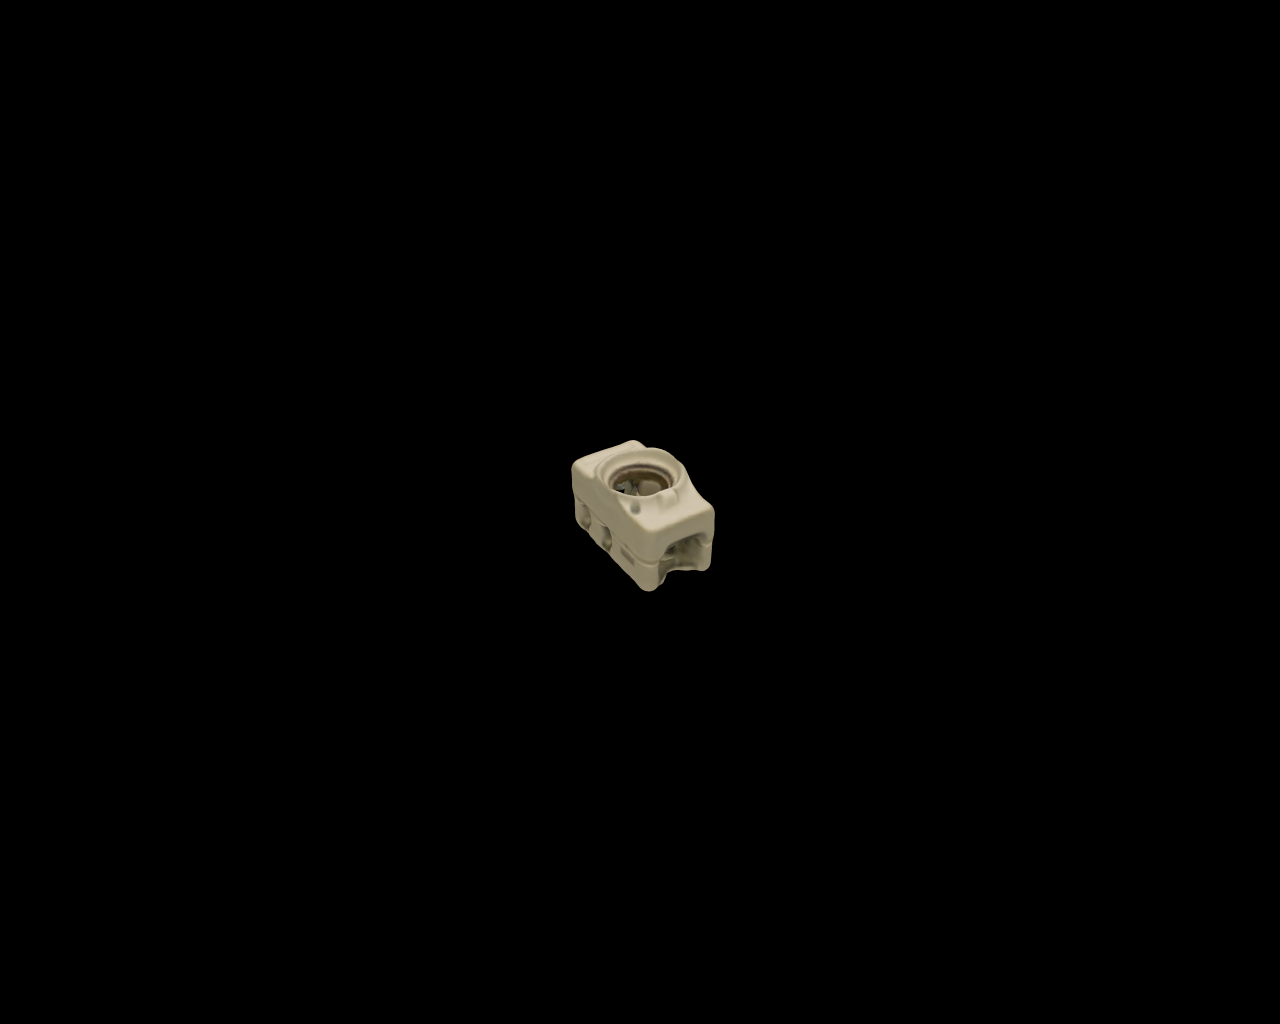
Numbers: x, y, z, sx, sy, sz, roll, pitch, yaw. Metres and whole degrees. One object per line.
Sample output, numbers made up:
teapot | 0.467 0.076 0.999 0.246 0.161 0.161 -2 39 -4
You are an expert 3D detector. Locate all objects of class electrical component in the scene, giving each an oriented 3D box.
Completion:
electrical component | 0.001 -0.003 0.650 0.050 0.055 0.089 -20 41 -25
